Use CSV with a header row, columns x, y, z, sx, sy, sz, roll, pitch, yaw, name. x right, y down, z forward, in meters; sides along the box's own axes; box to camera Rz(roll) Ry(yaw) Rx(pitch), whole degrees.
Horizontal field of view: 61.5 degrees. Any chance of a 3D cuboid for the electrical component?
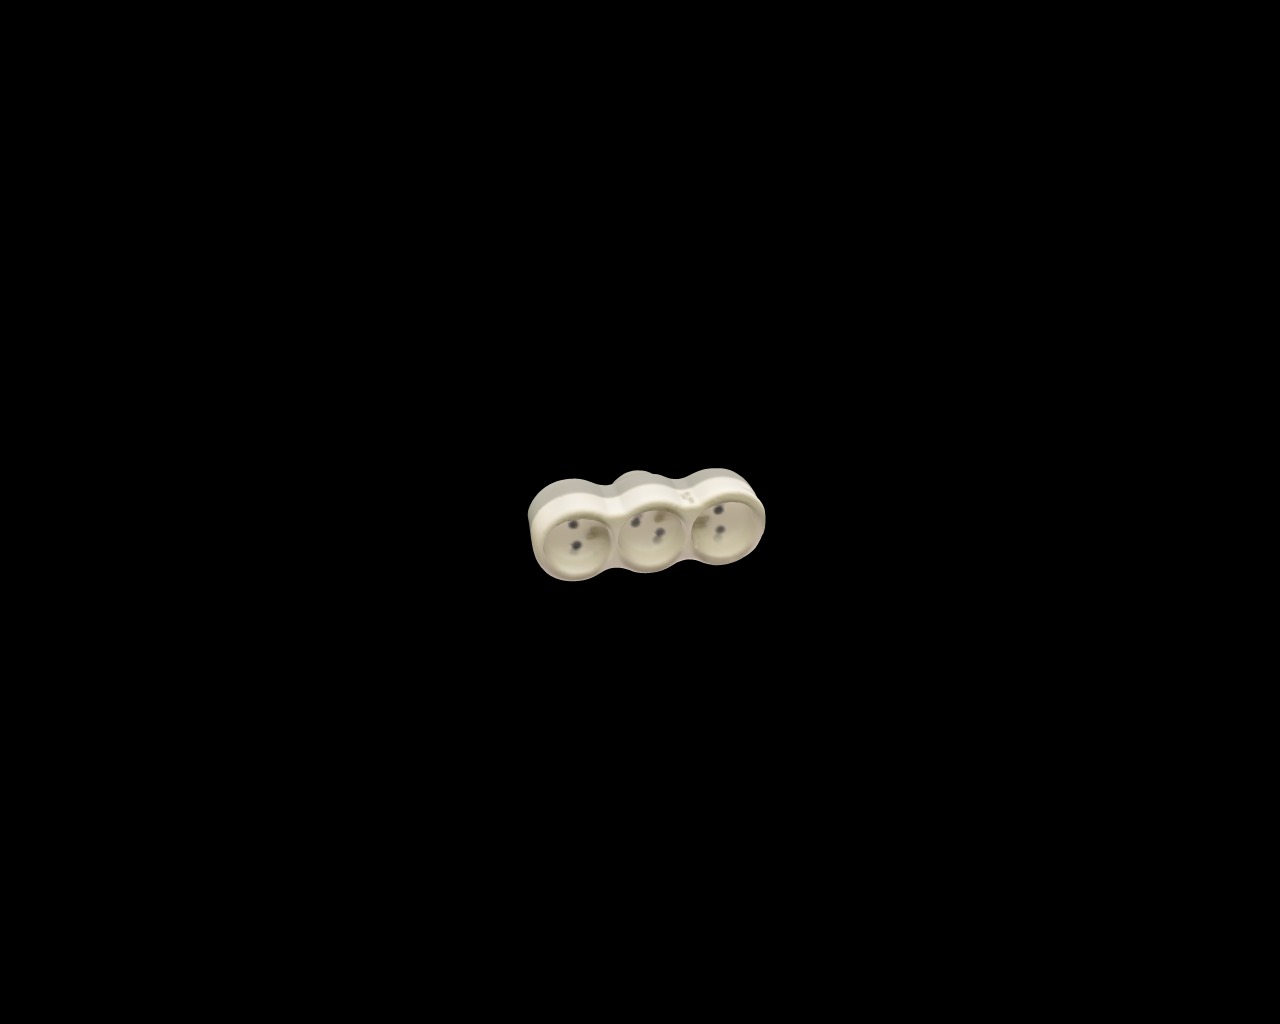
x,y,z,sx,sy,sz,roll,pitch,yaw,name
0.001,-0.003,0.650,0.138,0.052,0.074,-6,32,-9,electrical component
